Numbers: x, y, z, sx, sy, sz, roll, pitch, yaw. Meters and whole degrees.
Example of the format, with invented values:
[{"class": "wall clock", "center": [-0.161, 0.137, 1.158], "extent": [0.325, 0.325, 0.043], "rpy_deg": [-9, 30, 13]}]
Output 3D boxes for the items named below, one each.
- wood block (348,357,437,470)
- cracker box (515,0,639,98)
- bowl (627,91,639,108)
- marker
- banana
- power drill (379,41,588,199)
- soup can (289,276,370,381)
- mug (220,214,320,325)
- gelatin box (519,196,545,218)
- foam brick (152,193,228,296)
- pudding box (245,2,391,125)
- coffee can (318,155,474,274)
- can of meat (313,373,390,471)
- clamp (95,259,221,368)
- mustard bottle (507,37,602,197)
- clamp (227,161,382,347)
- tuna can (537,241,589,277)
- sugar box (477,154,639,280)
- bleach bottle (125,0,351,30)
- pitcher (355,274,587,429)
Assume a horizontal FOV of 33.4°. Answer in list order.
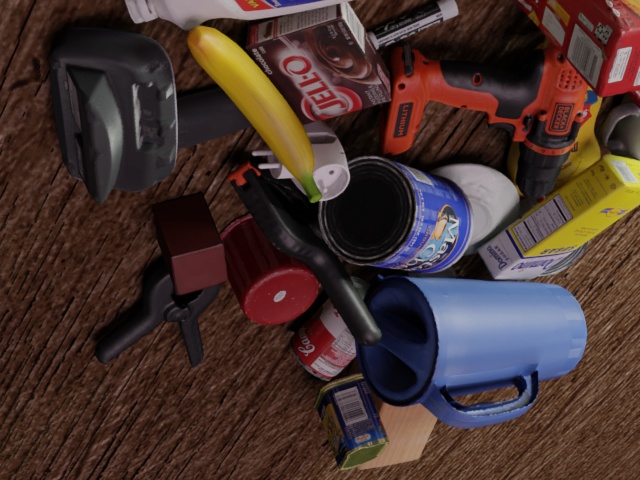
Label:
[{"class": "wood block", "center": [0.093, 0.174, 1.285], "extent": [0.090, 0.091, 0.206], "rpy_deg": [-5, 134, -24]}, {"class": "cracker box", "center": [0.294, -0.211, 0.911], "extent": [0.213, 0.164, 0.072], "rpy_deg": [-12, 138, -17]}, {"class": "bowl", "center": [0.352, -0.174, 1.051], "extent": [0.162, 0.162, 0.055], "rpy_deg": [-13, 170, -16]}, {"class": "marker", "center": [0.066, -0.187, 0.957], "extent": [0.121, 0.020, 0.020], "rpy_deg": [-24, 139, -4]}, {"class": "banana", "center": [-0.052, -0.116, 0.891], "extent": [0.037, 0.070, 0.197], "rpy_deg": [-37, 128, 4]}, {"class": "power drill", "center": [0.152, -0.114, 1.007], "extent": [0.187, 0.057, 0.184], "rpy_deg": [2, 134, -4]}, {"class": "soup can", "center": [0.024, 0.099, 1.188], "extent": [0.068, 0.068, 0.102], "rpy_deg": [23, 118, -42]}, {"class": "mug", "center": [-0.040, 0.029, 1.073], "extent": [0.117, 0.081, 0.093], "rpy_deg": [-8, 135, -21]}, {"class": "gelatin box", "center": [0.211, -0.025, 1.190], "extent": [0.089, 0.030, 0.073], "rpy_deg": [-34, 139, 11]}, {"class": "foam brick", "center": [-0.122, 0.003, 1.006], "extent": [0.051, 0.078, 0.053], "rpy_deg": [-14, 137, -13]}, {"class": "pudding box", "center": [0.001, -0.154, 0.919], "extent": [0.090, 0.039, 0.113], "rpy_deg": [-14, 141, 20]}, {"class": "coffee can", "center": [0.076, -0.022, 1.036], "extent": [0.103, 0.103, 0.140], "rpy_deg": [-45, 156, 19]}, {"class": "can of meat", "center": [0.036, 0.210, 1.223], "extent": [0.057, 0.084, 0.102], "rpy_deg": [-15, 158, -14]}, {"class": "clamp", "center": [-0.159, 0.069, 1.085], "extent": [0.120, 0.039, 0.172], "rpy_deg": [-5, 130, -32]}, {"class": "mustard bottle", "center": [0.236, -0.130, 1.075], "extent": [0.096, 0.058, 0.191], "rpy_deg": [-16, 138, -2]}, {"class": "clamp", "center": [-0.007, 0.001, 1.025], "extent": [0.036, 0.164, 0.209], "rpy_deg": [-32, 131, 27]}, {"class": "tuna can", "center": [0.268, 0.001, 1.245], "extent": [0.086, 0.034, 0.086], "rpy_deg": [-15, 137, -14]}, {"class": "sugar box", "center": [0.261, -0.020, 1.129], "extent": [0.093, 0.048, 0.176], "rpy_deg": [2, 142, -50]}, {"class": "bleach bottle", "center": [-0.028, -0.216, 0.835], "extent": [0.251, 0.068, 0.102], "rpy_deg": [-18, 142, 2]}, {"class": "pitcher", "center": [0.171, 0.110, 1.135], "extent": [0.242, 0.145, 0.149], "rpy_deg": [0, 91, -35]}]
